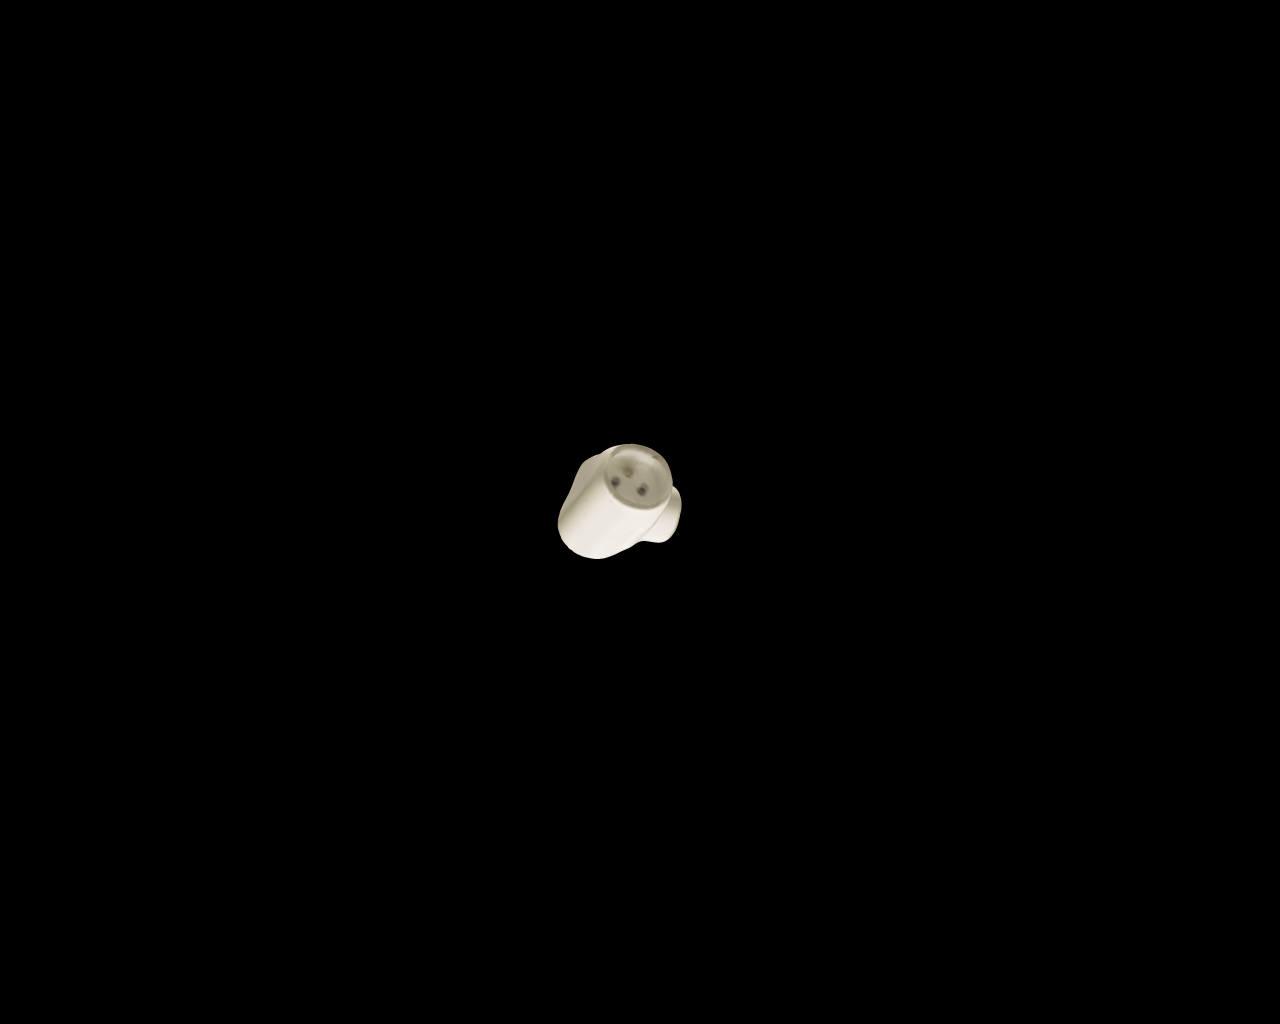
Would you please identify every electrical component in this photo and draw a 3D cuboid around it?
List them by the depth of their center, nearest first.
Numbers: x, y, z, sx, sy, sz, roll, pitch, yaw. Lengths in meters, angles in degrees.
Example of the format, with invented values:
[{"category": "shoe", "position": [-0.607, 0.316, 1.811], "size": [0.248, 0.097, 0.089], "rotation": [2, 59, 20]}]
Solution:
[{"category": "electrical component", "position": [0.001, -0.003, 0.650], "size": [0.079, 0.043, 0.077], "rotation": [11, -29, -21]}]
